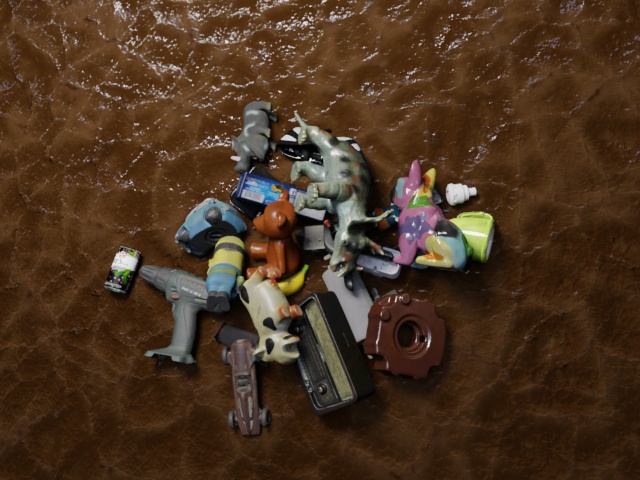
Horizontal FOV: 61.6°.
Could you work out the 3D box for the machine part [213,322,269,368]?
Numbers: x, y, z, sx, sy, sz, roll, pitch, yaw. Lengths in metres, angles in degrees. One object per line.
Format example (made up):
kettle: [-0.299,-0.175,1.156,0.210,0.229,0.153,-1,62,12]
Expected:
machine part: [-0.166,0.224,1.183,0.139,0.039,0.084,17,86,13]

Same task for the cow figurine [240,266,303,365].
cow figurine: [-0.103,0.165,1.095,0.127,0.085,0.195,-40,69,26]

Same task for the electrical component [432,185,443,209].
electrical component: [0.235,-0.081,1.192,0.075,0.047,0.119,-19,72,5]

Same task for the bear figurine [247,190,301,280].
bear figurine: [-0.105,-0.004,1.148,0.132,0.195,0.120,-6,47,5]

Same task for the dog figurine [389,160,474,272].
dog figurine: [0.224,-0.049,1.092,0.192,0.108,0.219,1,85,44]

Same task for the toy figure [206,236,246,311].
toy figure: [-0.203,0.069,1.174,0.082,0.089,0.180,25,36,-15]

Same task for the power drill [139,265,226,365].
power drill: [-0.327,0.170,1.213,0.232,0.086,0.207,10,68,10]

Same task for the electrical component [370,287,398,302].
electrical component: [0.150,0.136,1.157,0.063,0.021,0.094,-31,70,0]

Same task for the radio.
radio: [0.009,0.231,1.101,0.131,0.073,0.229,-36,67,34]

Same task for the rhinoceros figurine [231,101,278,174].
rhinoceros figurine: [-0.163,-0.250,1.304,0.112,0.073,0.190,5,74,10]

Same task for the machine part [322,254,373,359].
machine part: [0.072,0.133,1.144,0.079,0.079,0.243,-25,70,2]

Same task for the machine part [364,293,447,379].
machine part: [0.174,0.193,1.078,0.179,0.056,0.179,4,80,-23]

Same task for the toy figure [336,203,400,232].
toy figure: [0.114,-0.045,1.201,0.155,0.057,0.064,-10,78,2]

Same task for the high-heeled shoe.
high-heeled shoe: [0.008,-0.184,1.235,0.145,0.086,0.249,-23,51,-18]

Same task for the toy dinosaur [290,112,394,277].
toy dinosaur: [0.045,-0.129,1.127,0.192,0.131,0.405,11,53,-20]

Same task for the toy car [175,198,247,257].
toy car: [-0.257,-0.038,1.252,0.162,0.109,0.103,-28,47,13]

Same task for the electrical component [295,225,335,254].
electrical component: [-0.004,-0.003,1.212,0.102,0.045,0.078,-10,63,9]

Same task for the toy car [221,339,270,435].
toy car: [-0.157,0.310,1.130,0.089,0.053,0.202,-5,87,6]

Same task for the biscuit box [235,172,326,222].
biscuit box: [-0.085,-0.094,1.198,0.203,0.063,0.059,16,90,-16]

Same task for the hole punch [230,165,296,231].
hole punch: [-0.142,-0.100,1.259,0.115,0.092,0.142,41,80,-11]
